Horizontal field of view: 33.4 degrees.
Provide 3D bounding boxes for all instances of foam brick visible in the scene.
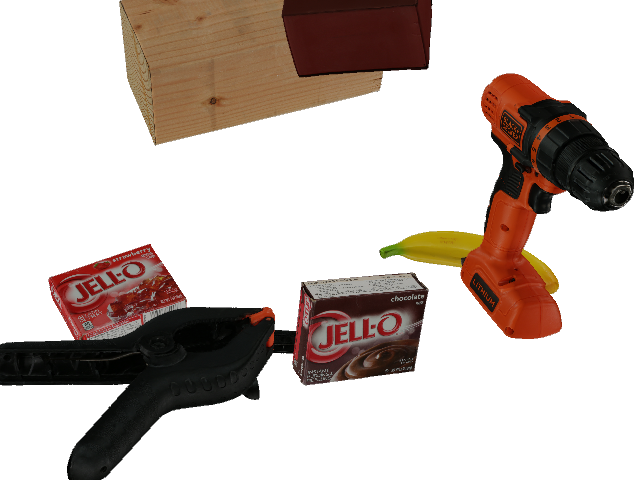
[{"bbox_3d":[0.022,-0.130,0.605,0.078,0.053,0.051,-2,-33,14],"label":"foam brick"}]

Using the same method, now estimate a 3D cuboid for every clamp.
[{"bbox_3d":[-0.104,0.125,1.259,0.210,0.036,0.164,14,23,26],"label":"clamp"},{"bbox_3d":[-0.093,0.080,0.606,0.171,0.039,0.120,-14,40,-26],"label":"clamp"}]

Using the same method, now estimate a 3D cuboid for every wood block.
[{"bbox_3d":[-0.056,-0.163,0.906,0.205,0.090,0.091,-16,-35,-16],"label":"wood block"}]

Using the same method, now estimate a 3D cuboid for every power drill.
[{"bbox_3d":[0.173,-0.018,0.842,0.057,0.188,0.184,-3,32,-18],"label":"power drill"}]

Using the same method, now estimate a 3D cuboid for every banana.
[{"bbox_3d":[0.164,0.021,1.123,0.198,0.037,0.069,10,38,30],"label":"banana"}]

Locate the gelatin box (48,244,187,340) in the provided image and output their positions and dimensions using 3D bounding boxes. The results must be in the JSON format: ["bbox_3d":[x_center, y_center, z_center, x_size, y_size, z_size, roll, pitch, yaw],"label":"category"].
[{"bbox_3d":[-0.160,0.046,0.843,0.089,0.030,0.073,-19,45,-23],"label":"gelatin box"}]

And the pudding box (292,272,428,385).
[{"bbox_3d":[0.035,0.078,0.958,0.113,0.090,0.039,-6,32,-22],"label":"pudding box"}]
